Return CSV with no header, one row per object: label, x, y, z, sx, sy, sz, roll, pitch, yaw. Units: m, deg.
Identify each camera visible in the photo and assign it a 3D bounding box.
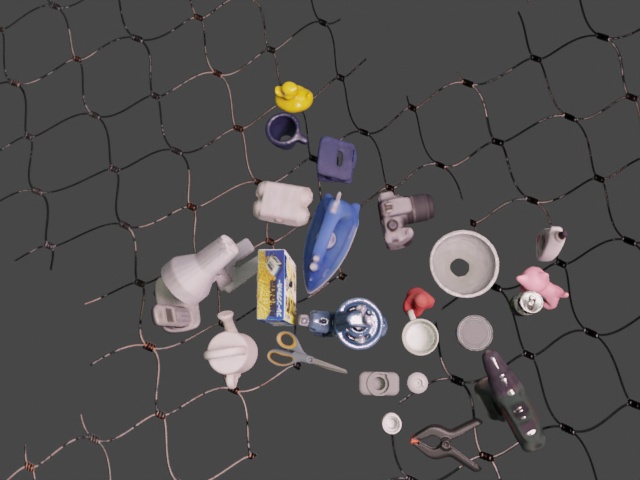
camera,0.218,-0.060,1.430,0.136,0.101,0.143,-10,78,2

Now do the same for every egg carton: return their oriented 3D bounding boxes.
egg carton,-0.096,-0.093,1.475,0.150,0.069,0.107,8,79,6

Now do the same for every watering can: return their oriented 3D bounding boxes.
watering can,-0.216,0.258,1.346,0.101,0.194,0.173,-27,77,-2

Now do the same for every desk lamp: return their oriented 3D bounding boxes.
desk lamp,-0.255,0.065,1.379,0.203,0.213,0.118,-35,78,-4

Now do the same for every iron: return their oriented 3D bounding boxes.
iron,0.013,0.005,1.410,0.118,0.141,0.258,18,80,8

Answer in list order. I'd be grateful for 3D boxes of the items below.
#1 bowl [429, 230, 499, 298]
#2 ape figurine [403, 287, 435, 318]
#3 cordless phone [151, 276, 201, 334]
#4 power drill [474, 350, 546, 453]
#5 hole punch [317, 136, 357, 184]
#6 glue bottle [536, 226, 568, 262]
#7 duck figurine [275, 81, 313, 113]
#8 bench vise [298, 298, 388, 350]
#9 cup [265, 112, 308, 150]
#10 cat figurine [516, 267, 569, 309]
bowl,0.350,0.064,1.409,0.167,0.075,0.167,-1,78,4
ape figurine,0.240,0.150,1.389,0.077,0.092,0.076,-3,78,4
cordless phone,-0.362,0.150,1.383,0.094,0.185,0.147,-17,77,1
power drill,0.410,0.352,1.275,0.075,0.208,0.229,-28,78,-2
hole punch,0.043,-0.208,1.478,0.101,0.091,0.109,6,79,5
glue bottle,0.553,0.001,1.357,0.037,0.173,0.078,2,78,5
duck figurine,-0.072,-0.390,1.527,0.104,0.086,0.077,4,78,5
bench vise,0.055,0.202,1.326,0.207,0.220,0.121,-15,77,1
cup,-0.079,-0.270,1.498,0.117,0.095,0.092,26,81,9
cat figurine,0.529,0.107,1.365,0.127,0.118,0.067,30,82,10
